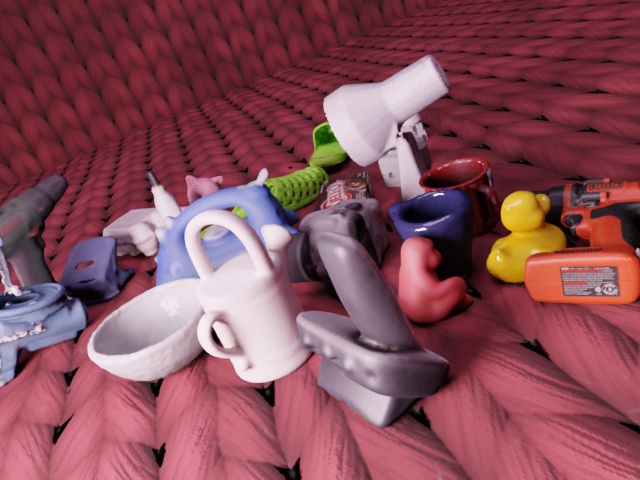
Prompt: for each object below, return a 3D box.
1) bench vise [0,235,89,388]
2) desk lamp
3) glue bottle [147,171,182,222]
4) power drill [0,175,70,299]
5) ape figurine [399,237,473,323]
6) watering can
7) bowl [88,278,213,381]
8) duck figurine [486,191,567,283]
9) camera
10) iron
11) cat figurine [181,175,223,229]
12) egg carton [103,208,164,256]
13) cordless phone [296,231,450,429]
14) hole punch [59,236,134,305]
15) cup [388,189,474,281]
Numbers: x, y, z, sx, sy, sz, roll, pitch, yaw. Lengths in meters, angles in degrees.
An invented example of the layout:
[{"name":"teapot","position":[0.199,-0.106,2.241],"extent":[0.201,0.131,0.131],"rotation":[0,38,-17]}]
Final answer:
[{"name":"bench vise","position":[-0.476,0.095,0.836],"extent":[0.121,0.220,0.208],"rotation":[0,32,40]},{"name":"desk lamp","position":[0.131,-0.150,0.847],"extent":[0.202,0.214,0.118],"rotation":[-13,26,20]},{"name":"glue bottle","position":[-0.259,-0.044,1.001],"extent":[0.037,0.173,0.078],"rotation":[-29,25,-15]},{"name":"power drill","position":[-0.510,0.020,1.035],"extent":[0.075,0.209,0.230],"rotation":[0,32,40]},{"name":"ape figurine","position":[0.115,0.038,0.619],"extent":[0.076,0.092,0.077],"rotation":[-24,24,-4]},{"name":"watering can","position":[-0.082,0.048,0.637],"extent":[0.100,0.194,0.173],"rotation":[-16,25,13]},{"name":"bowl","position":[-0.199,0.123,0.724],"extent":[0.167,0.075,0.167],"rotation":[-18,24,9]},{"name":"duck figurine","position":[0.223,-0.010,0.635],"extent":[0.105,0.086,0.077],"rotation":[-33,26,-23]},{"name":"camera","position":[0.007,0.003,0.771],"extent":[0.136,0.101,0.143],"rotation":[-8,28,29]},{"name":"iron","position":[-0.162,-0.007,0.882],"extent":[0.258,0.142,0.118],"rotation":[-21,24,2]},{"name":"cat figurine","position":[-0.240,-0.073,1.114],"extent":[0.127,0.118,0.067],"rotation":[-17,25,11]},{"name":"egg carton","position":[-0.364,-0.016,1.158],"extent":[0.149,0.069,0.107],"rotation":[-2,31,37]},{"name":"cordless phone","position":[0.029,0.062,0.525],"extent":[0.094,0.185,0.147],"rotation":[-36,28,-27]},{"name":"hole punch","position":[-0.403,0.054,1.018],"extent":[0.108,0.091,0.101],"rotation":[-13,26,19]},{"name":"cup","position":[0.133,-0.001,0.681],"extent":[0.092,0.095,0.117],"rotation":[-36,28,-28]}]
